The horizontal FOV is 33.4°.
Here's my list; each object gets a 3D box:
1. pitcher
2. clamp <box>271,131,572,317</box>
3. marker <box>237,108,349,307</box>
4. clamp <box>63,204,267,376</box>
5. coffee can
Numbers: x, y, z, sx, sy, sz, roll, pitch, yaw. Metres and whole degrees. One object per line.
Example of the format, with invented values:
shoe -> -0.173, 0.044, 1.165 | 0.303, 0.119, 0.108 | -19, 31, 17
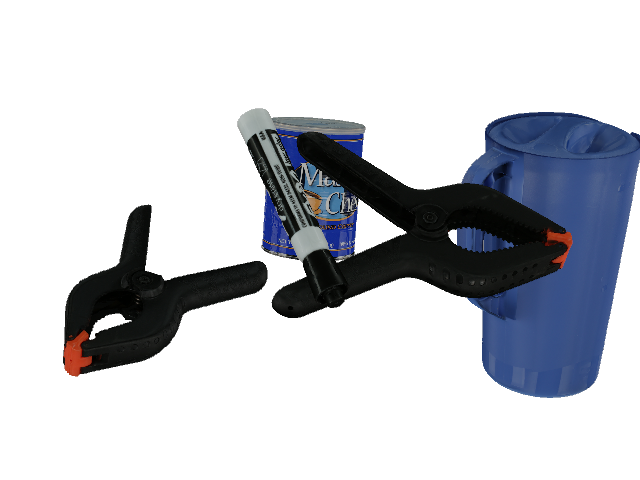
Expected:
pitcher -> 0.197, 0.016, 0.951 | 0.149, 0.243, 0.145 | 5, 23, 10
clamp -> 0.068, 0.002, 0.750 | 0.210, 0.164, 0.036 | 12, -38, 5
marker -> -0.014, -0.018, 0.558 | 0.020, 0.121, 0.020 | -20, -27, -11
clamp -> -0.132, 0.033, 0.769 | 0.120, 0.039, 0.171 | 27, 38, 26
coffee can -> -0.008, -0.057, 1.145 | 0.103, 0.140, 0.103 | 4, 12, -1
